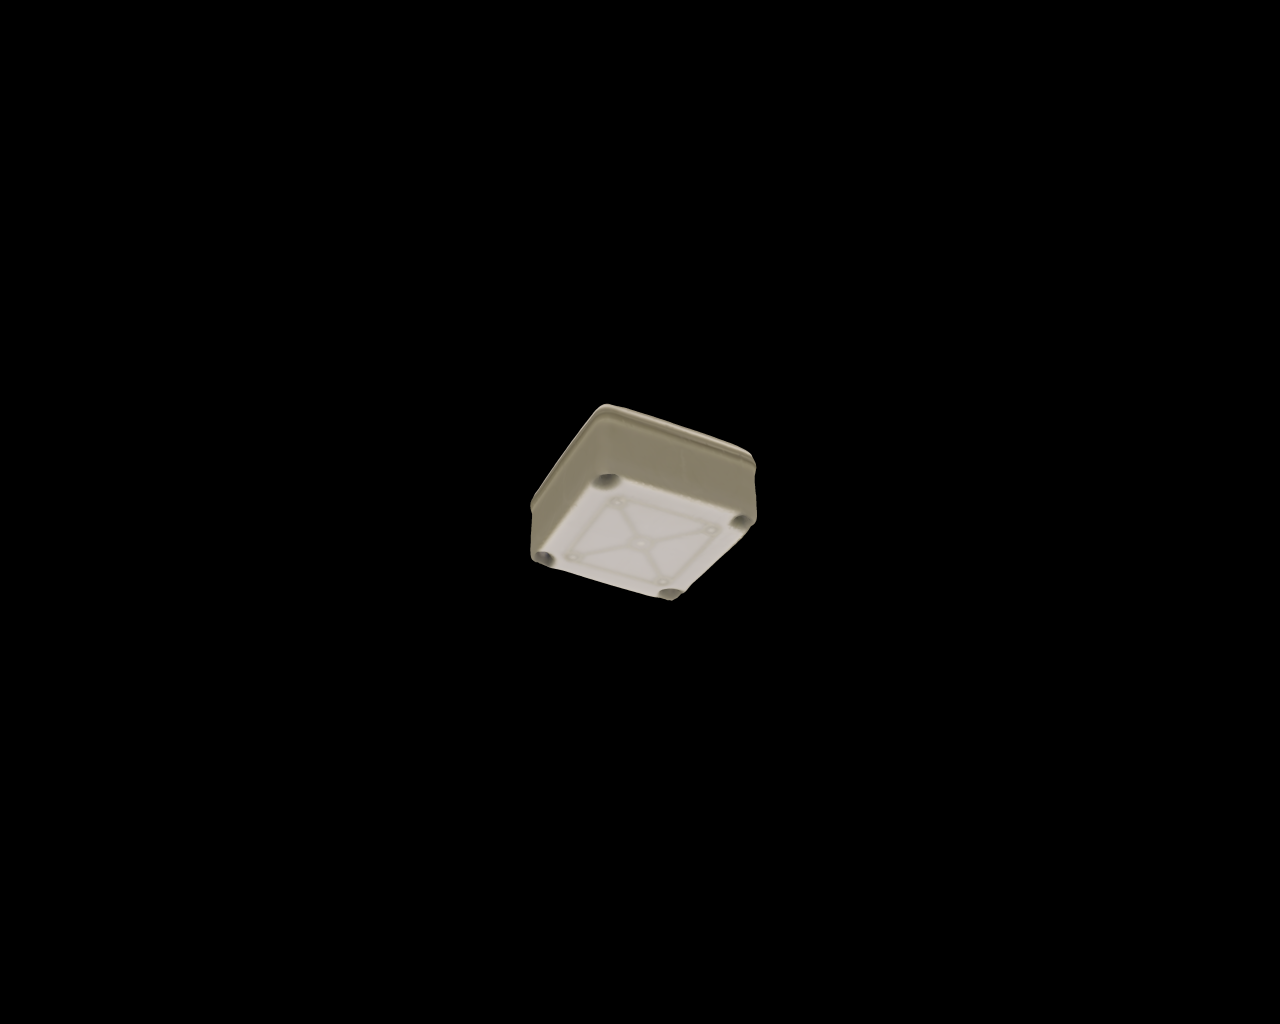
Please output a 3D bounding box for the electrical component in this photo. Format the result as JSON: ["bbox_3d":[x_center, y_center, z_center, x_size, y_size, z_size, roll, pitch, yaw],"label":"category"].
[{"bbox_3d":[0.001,-0.003,0.650,0.109,0.056,0.108,17,-40,-22],"label":"electrical component"}]
